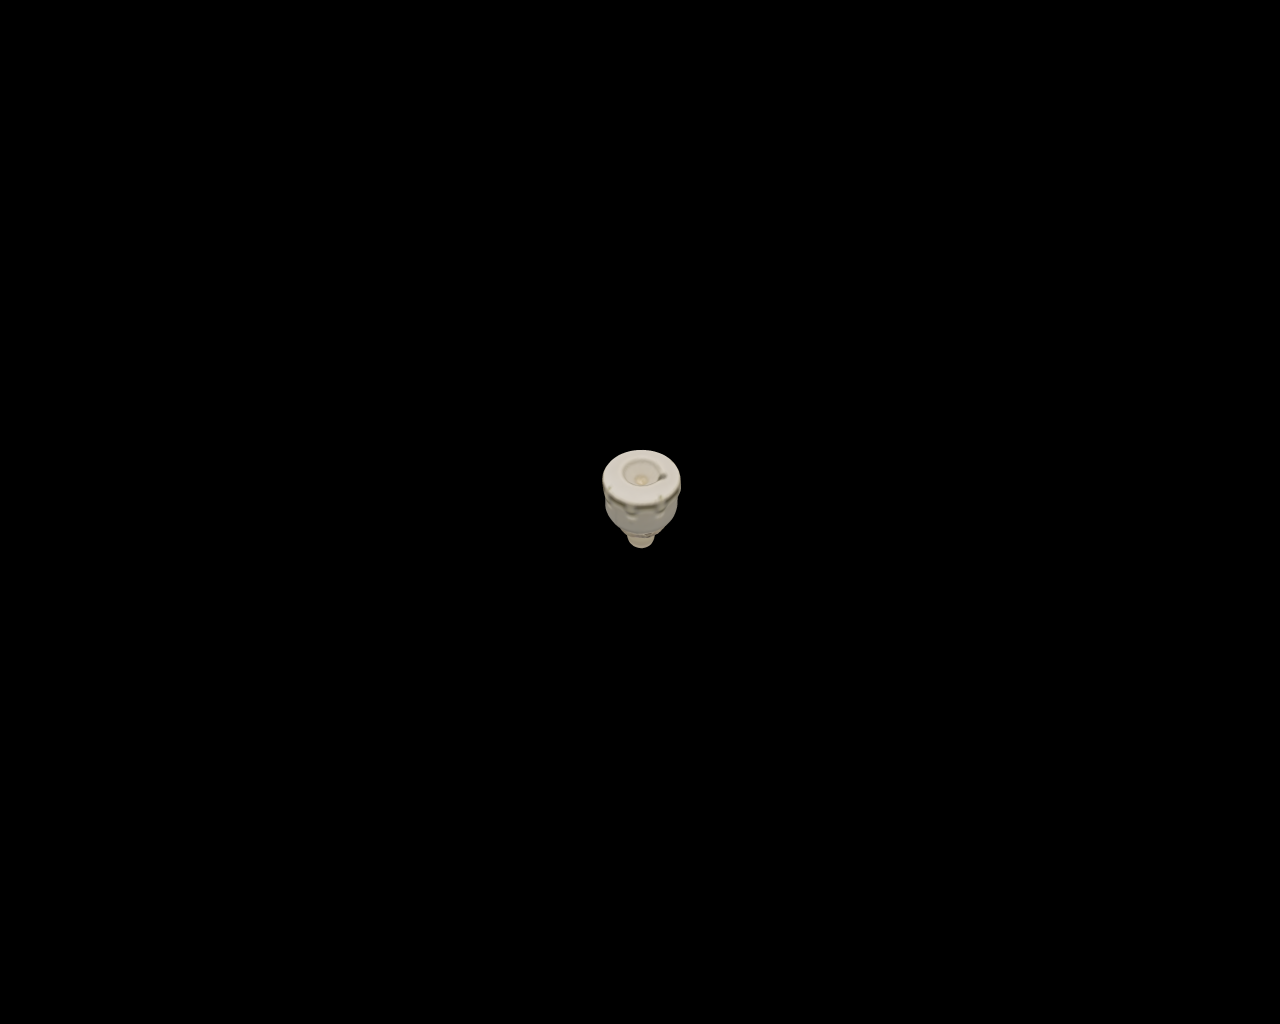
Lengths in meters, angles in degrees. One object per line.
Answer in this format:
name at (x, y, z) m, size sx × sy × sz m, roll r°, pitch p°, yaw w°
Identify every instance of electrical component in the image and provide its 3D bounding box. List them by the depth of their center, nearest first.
electrical component at (0.001, -0.003, 0.650) m, size 0.048 × 0.048 × 0.062 m, roll 0°, pitch -44°, yaw 0°
